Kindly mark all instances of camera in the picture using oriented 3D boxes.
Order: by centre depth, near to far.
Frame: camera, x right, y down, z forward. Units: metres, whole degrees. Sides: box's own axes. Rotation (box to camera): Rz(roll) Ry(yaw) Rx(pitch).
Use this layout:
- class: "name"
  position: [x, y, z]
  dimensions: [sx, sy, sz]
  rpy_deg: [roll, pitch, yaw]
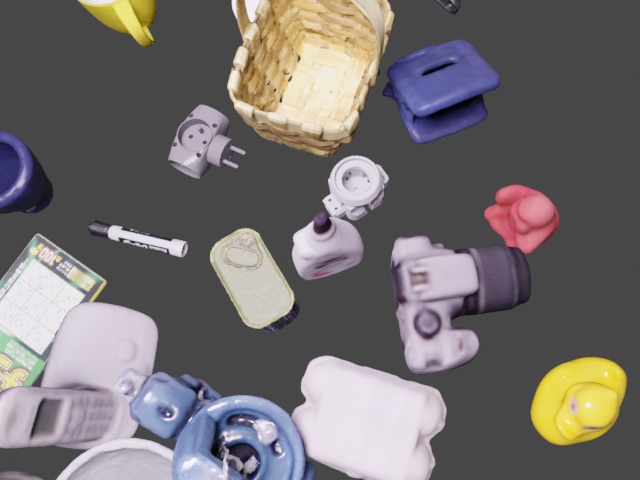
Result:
- class: "camera"
  position: [0.146, 0.059, 0.588]
  dimensions: [0.136, 0.101, 0.143]
  rpy_deg: [-8, 76, 2]

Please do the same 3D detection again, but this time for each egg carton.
- class: "egg carton"
  position: [0.047, 0.185, 0.580]
  dimensions: [0.150, 0.069, 0.107]
  rpy_deg: [15, 78, 8]

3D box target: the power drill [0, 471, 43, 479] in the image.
- class: "power drill"
  position: [-0.335, 0.273, 0.514]
  dimensions: [0.075, 0.208, 0.230]
  rpy_deg: [8, 77, 7]

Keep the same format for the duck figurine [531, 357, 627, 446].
- class: "duck figurine"
  position: [0.264, 0.159, 0.563]
  dimensions: [0.104, 0.086, 0.077]
  rpy_deg: [-39, 76, -6]

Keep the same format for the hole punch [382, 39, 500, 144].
- class: "hole punch"
  position: [0.134, -0.179, 0.653]
  dimensions: [0.108, 0.091, 0.101]
  rpy_deg: [-22, 75, -1]

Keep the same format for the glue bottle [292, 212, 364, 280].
- class: "glue bottle"
  position: [0.005, 0.002, 0.575]
  dimensions: [0.078, 0.173, 0.037]
  rpy_deg: [-22, 75, -1]

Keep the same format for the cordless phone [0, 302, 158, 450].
- class: "cordless phone"
  position: [-0.237, 0.130, 0.555]
  dimensions: [0.094, 0.185, 0.147]
  rpy_deg: [6, 77, 6]

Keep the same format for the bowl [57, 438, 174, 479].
- class: "bowl"
  position: [-0.182, 0.282, 0.570]
  dimensions: [0.167, 0.075, 0.167]
  rpy_deg: [-1, 76, 4]

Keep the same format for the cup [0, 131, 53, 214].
- class: "cup"
  position: [-0.358, -0.054, 0.656]
  dimensions: [0.091, 0.095, 0.118]
  rpy_deg: [24, 79, 10]

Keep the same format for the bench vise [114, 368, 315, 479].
- class: "bench vise"
  position: [-0.110, 0.192, 0.512]
  dimensions: [0.207, 0.220, 0.121]
  rpy_deg: [13, 77, 7]

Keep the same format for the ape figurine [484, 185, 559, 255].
- class: "ape figurine"
  position: [0.221, -0.025, 0.608]
  dimensions: [0.076, 0.092, 0.078]
  rpy_deg: [6, 77, 6]
